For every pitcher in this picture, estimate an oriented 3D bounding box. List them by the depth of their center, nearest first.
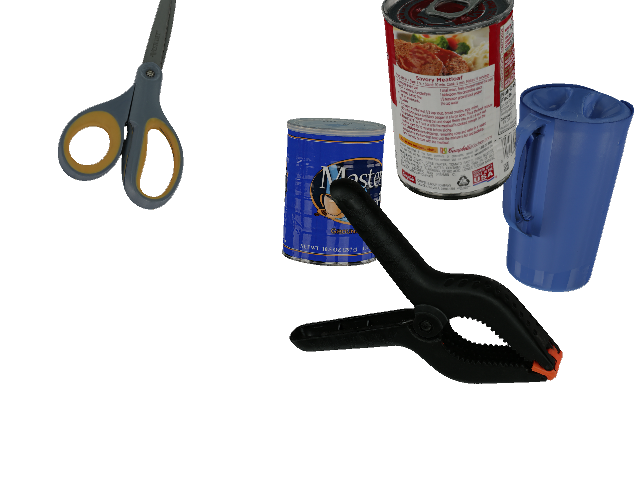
[{"bbox_3d":[0.289,-0.060,1.310,0.149,0.243,0.145,4,27,2],"label":"pitcher"}]

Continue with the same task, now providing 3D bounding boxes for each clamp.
[{"bbox_3d":[0.080,0.045,0.798,0.210,0.165,0.036,17,37,14],"label":"clamp"}]

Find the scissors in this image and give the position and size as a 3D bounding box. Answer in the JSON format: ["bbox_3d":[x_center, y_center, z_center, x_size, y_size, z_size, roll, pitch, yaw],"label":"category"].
[{"bbox_3d":[-0.144,-0.114,0.777,0.096,0.202,0.016,1,-27,-20],"label":"scissors"}]

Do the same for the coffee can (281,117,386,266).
[{"bbox_3d":[0.013,-0.053,1.117,0.103,0.140,0.103,3,12,-1],"label":"coffee can"}]

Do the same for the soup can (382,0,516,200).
[{"bbox_3d":[0.071,-0.082,0.578,0.068,0.102,0.068,-5,34,4],"label":"soup can"}]
